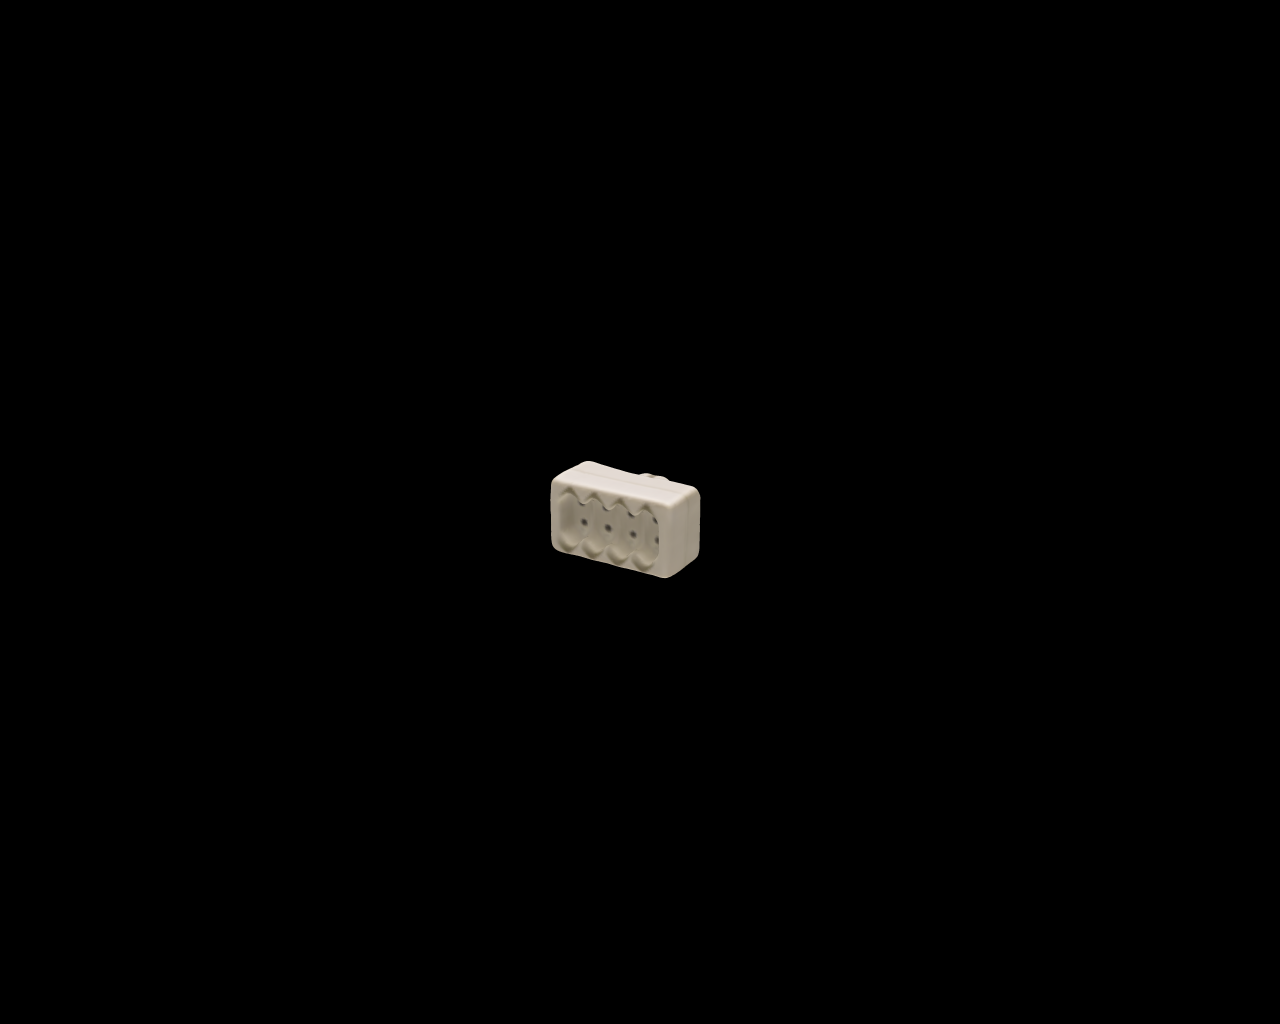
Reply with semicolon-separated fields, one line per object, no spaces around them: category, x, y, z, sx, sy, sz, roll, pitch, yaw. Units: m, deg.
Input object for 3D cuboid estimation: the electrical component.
electrical component;0.001;-0.003;0.650;0.083;0.047;0.076;14;27;29
